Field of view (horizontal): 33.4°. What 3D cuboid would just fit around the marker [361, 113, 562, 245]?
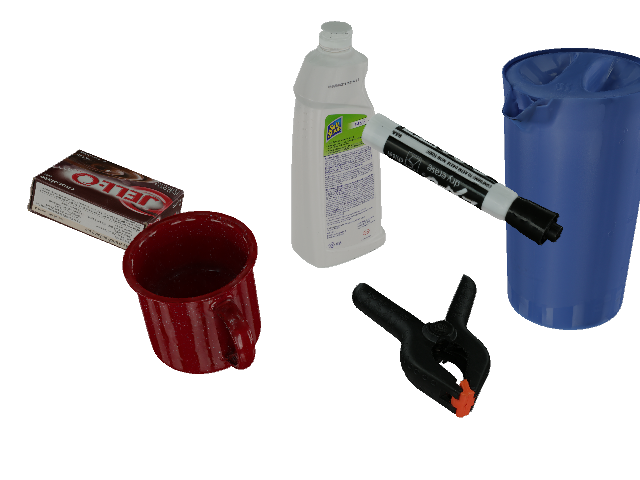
[{"bbox_3d":[0.076,-0.033,0.573,0.121,0.020,0.020,32,13,21],"label":"marker"}]

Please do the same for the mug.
[{"bbox_3d":[-0.079,0.045,0.745,0.093,0.081,0.117,-28,46,-23],"label":"mug"}]

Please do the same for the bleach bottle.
[{"bbox_3d":[0.019,-0.098,1.068,0.102,0.251,0.068,-22,40,-31],"label":"bleach bottle"}]

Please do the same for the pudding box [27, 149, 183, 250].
[{"bbox_3d":[-0.192,-0.036,0.962,0.113,0.039,0.090,20,24,7],"label":"pudding box"}]

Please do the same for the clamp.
[{"bbox_3d":[0.112,0.086,0.963,0.120,0.039,0.171,-15,42,-16],"label":"clamp"}]

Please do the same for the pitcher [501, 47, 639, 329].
[{"bbox_3d":[0.238,-0.048,0.975,0.149,0.243,0.145,2,29,9],"label":"pitcher"}]
